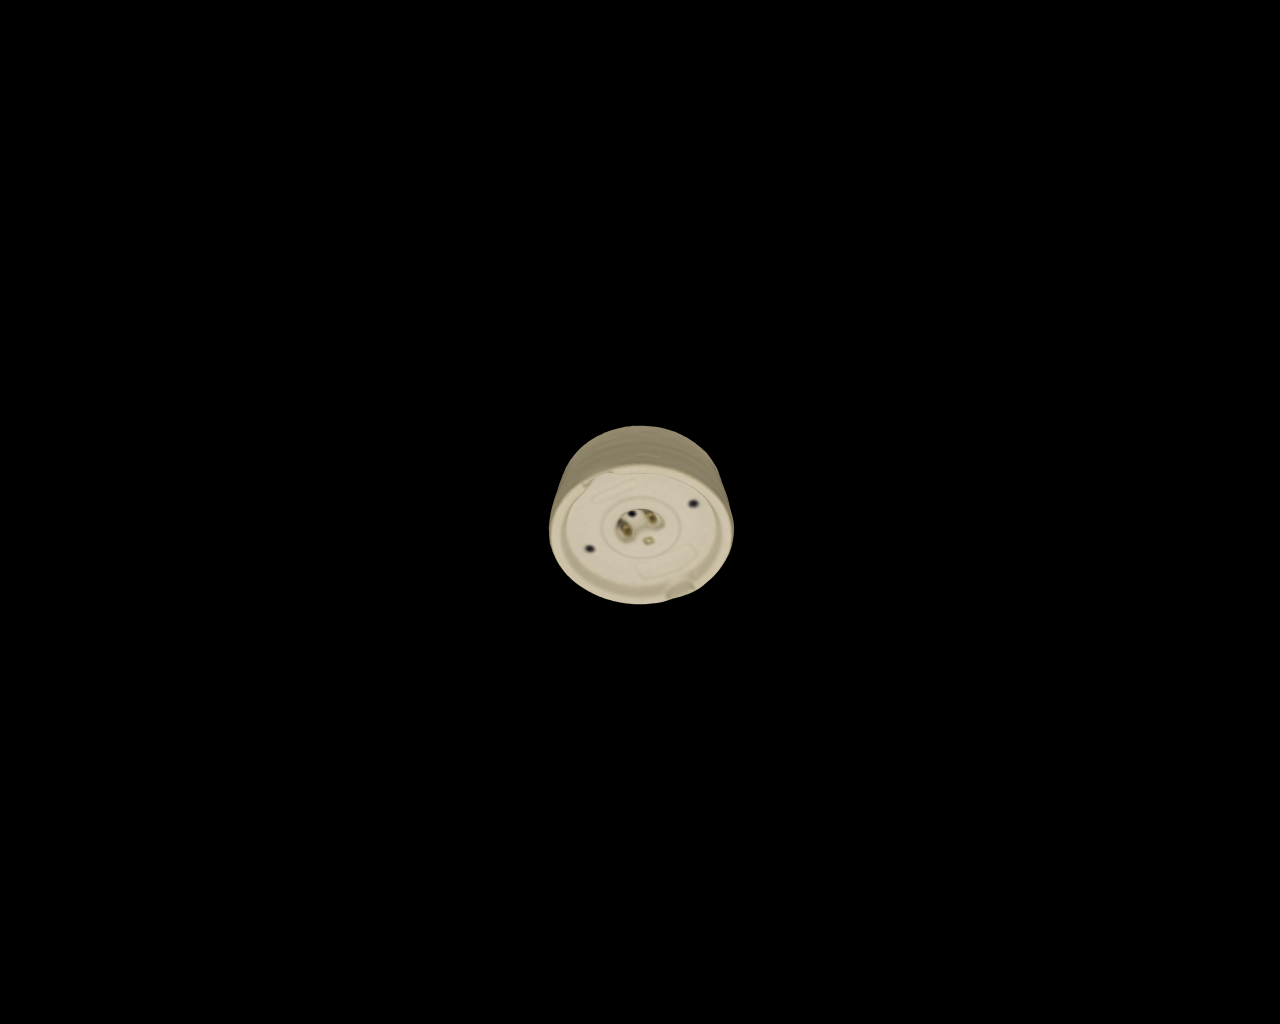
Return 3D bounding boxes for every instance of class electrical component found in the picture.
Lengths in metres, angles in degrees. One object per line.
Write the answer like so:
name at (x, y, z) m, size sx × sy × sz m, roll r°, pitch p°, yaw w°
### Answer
electrical component at (0.001, -0.003, 0.650) m, size 0.108 × 0.108 × 0.060 m, roll 0°, pitch 38°, yaw 0°
